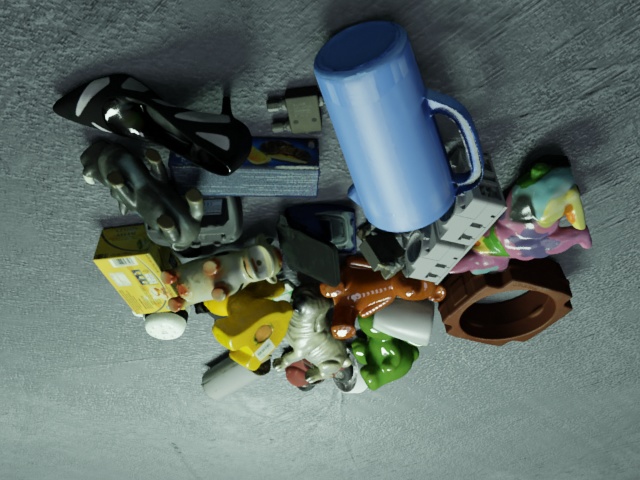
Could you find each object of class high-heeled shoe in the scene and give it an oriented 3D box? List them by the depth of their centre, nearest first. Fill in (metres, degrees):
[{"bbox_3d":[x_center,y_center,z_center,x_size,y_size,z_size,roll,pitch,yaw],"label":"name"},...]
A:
[{"bbox_3d":[-0.204,-0.124,0.641,0.249,0.145,0.086,-4,140,0],"label":"high-heeled shoe"}]

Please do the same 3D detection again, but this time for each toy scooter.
[{"bbox_3d":[-0.026,0.264,1.172,0.184,0.075,0.135,-22,121,41],"label":"toy scooter"}]

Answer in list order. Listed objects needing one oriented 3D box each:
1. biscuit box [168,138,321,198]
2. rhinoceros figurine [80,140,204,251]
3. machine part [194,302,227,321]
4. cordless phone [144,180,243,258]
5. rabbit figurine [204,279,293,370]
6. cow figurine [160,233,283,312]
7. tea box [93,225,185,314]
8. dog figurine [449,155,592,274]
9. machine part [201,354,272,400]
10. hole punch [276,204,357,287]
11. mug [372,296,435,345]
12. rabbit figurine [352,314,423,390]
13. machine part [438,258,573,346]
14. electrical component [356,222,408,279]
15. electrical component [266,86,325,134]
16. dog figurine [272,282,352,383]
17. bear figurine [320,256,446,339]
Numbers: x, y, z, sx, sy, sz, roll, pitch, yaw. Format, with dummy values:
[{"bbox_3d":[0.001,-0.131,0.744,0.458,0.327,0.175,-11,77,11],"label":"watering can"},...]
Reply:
[{"bbox_3d":[-0.102,-0.101,0.740,0.203,0.059,0.062,1,142,-4],"label":"biscuit box"},{"bbox_3d":[-0.234,-0.067,0.713,0.190,0.073,0.112,39,158,5],"label":"rhinoceros figurine"},{"bbox_3d":[-0.193,0.152,1.061,0.084,0.039,0.138,-12,146,25],"label":"machine part"},{"bbox_3d":[-0.189,-0.014,0.845,0.147,0.089,0.184,-3,152,-1],"label":"cordless phone"},{"bbox_3d":[-0.138,0.114,0.945,0.162,0.173,0.121,-51,136,-11],"label":"rabbit figurine"},{"bbox_3d":[-0.144,0.052,0.866,0.195,0.127,0.085,-16,96,28],"label":"cow figurine"},{"bbox_3d":[-0.296,0.053,0.913,0.098,0.068,0.169,-5,142,5],"label":"tea box"},{"bbox_3d":[0.284,-0.023,0.817,0.219,0.108,0.191,-19,139,23],"label":"dog figurine"},{"bbox_3d":[-0.190,0.298,1.210,0.079,0.079,0.243,29,131,-32],"label":"machine part"},{"bbox_3d":[-0.002,-0.003,0.858,0.116,0.092,0.142,22,148,22],"label":"hole punch"},{"bbox_3d":[0.155,0.134,0.998,0.107,0.109,0.080,8,163,4],"label":"mug"},{"bbox_3d":[0.135,0.200,1.078,0.159,0.121,0.170,-13,125,8],"label":"rabbit figurine"},{"bbox_3d":[0.335,0.106,0.990,0.201,0.087,0.201,16,137,-18],"label":"machine part"},{"bbox_3d":[0.103,0.017,0.869,0.078,0.102,0.045,-10,151,-30],"label":"electrical component"},{"bbox_3d":[-0.020,-0.165,0.694,0.094,0.021,0.063,-7,141,5],"label":"electrical component"},{"bbox_3d":[0.007,0.169,1.011,0.172,0.121,0.190,10,134,-22],"label":"dog figurine"},{"bbox_3d":[0.114,0.085,0.924,0.196,0.132,0.120,-6,110,16],"label":"bear figurine"}]
